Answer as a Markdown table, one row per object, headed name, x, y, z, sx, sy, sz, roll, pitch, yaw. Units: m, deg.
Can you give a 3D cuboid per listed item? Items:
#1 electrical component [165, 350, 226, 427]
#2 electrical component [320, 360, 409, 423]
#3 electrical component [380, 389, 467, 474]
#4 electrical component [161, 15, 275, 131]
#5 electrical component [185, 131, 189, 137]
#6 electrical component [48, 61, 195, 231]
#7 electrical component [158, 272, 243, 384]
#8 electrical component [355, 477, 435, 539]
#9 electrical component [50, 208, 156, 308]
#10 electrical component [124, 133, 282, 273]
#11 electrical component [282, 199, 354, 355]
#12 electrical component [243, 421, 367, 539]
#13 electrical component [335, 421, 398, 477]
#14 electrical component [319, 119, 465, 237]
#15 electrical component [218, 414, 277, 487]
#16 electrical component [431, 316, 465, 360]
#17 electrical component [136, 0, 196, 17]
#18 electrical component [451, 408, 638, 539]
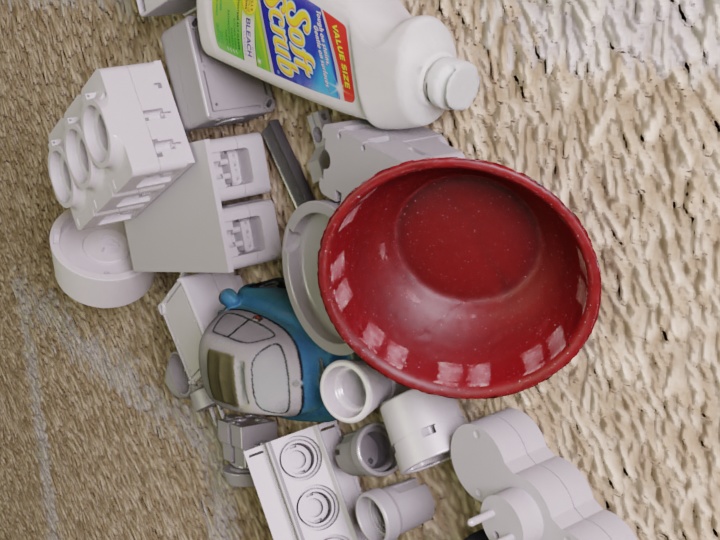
| name | x | y | z | sx | sy | sz | roll | pitch | yaw |
| --- | --- | --- | --- | --- | --- | --- | --- | --- | --- |
| electrical component | -0.144 | 0.108 | 1.009 | 0.077 | 0.044 | 0.079 | -36 | 73 | 54 |
| electrical component | 0.008 | 0.080 | 0.762 | 0.044 | 0.065 | 0.044 | 6 | 100 | 35 |
| electrical component | 0.045 | 0.106 | 0.731 | 0.055 | 0.055 | 0.047 | -45 | 61 | 52 |
| electrical component | -0.116 | -0.163 | 0.855 | 0.061 | 0.062 | 0.096 | -8 | 95 | 56 |
| electrical component | -0.186 | -0.129 | 0.967 | 0.035 | 0.061 | 0.035 | 25 | 121 | 49 |
| electrical component | -0.206 | -0.099 | 0.893 | 0.150 | 0.062 | 0.089 | -28 | 80 | 56 |
| electrical component | -0.132 | 0.042 | 0.952 | 0.062 | 0.061 | 0.096 | -45 | 66 | 52 |
| electrical component | 0.026 | 0.175 | 0.789 | 0.040 | 0.046 | 0.040 | 25 | 121 | 49 |
| electrical component | -0.253 | -0.011 | 1.070 | 0.108 | 0.108 | 0.060 | 53 | 146 | 29 |
| electrical component | -0.141 | -0.056 | 0.930 | 0.186 | 0.060 | 0.105 | 1 | 102 | 55 |
| electrical component | 0.000 | 0.000 | 0.749 | 0.108 | 0.060 | 0.108 | 25 | 121 | 49 |
| electrical component | -0.038 | 0.192 | 0.869 | 0.063 | 0.079 | 0.121 | 125 | 126 | -74 |
| electrical component | 0.006 | 0.136 | 0.810 | 0.046 | 0.040 | 0.040 | -28 | 78 | 61 |
| electrical component | 0.023 | -0.063 | 0.698 | 0.089 | 0.056 | 0.050 | 33 | 127 | 45 |
| electrical component | -0.100 | 0.162 | 0.967 | 0.066 | 0.048 | 0.055 | 5 | 98 | 54 |
| electrical component | 0.052 | 0.043 | 0.699 | 0.055 | 0.055 | 0.047 | -48 | 59 | 51 |
| electrical component | -0.143 | -0.268 | 0.859 | 0.109 | 0.056 | 0.108 | -7 | 96 | 56 |
| electrical component | 0.099 | 0.148 | 0.651 | 0.138 | 0.074 | 0.052 | 49 | 138 | 34 |
